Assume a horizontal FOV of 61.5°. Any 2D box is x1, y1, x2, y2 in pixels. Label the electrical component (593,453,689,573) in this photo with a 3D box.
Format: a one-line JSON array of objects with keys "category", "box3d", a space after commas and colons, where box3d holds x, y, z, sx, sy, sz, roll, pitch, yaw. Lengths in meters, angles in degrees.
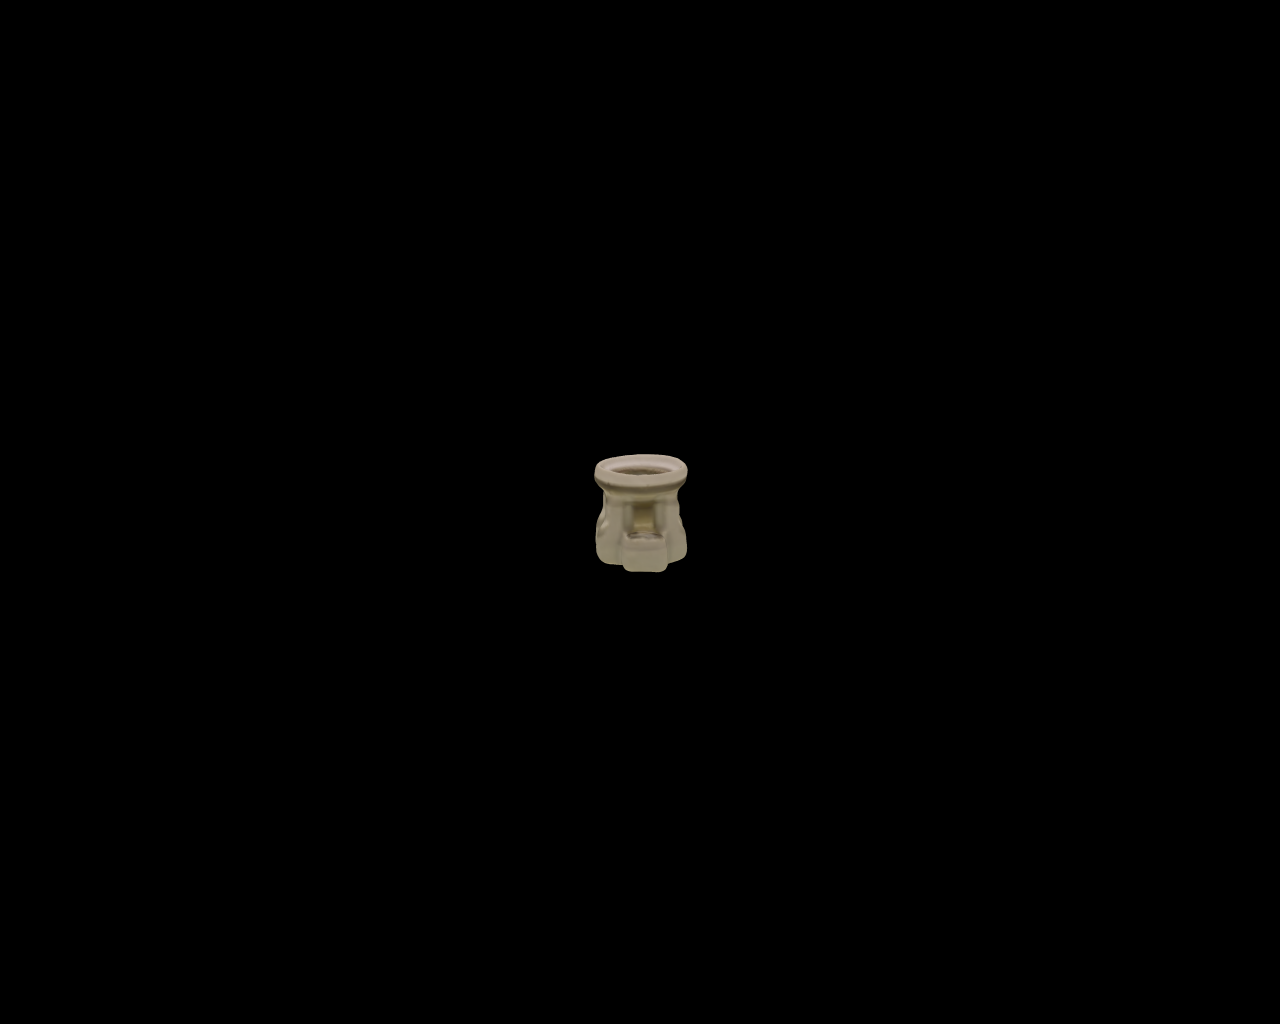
[{"category": "electrical component", "box3d": [0.001, -0.003, 0.650, 0.058, 0.056, 0.078, -1, 16, -3]}]
